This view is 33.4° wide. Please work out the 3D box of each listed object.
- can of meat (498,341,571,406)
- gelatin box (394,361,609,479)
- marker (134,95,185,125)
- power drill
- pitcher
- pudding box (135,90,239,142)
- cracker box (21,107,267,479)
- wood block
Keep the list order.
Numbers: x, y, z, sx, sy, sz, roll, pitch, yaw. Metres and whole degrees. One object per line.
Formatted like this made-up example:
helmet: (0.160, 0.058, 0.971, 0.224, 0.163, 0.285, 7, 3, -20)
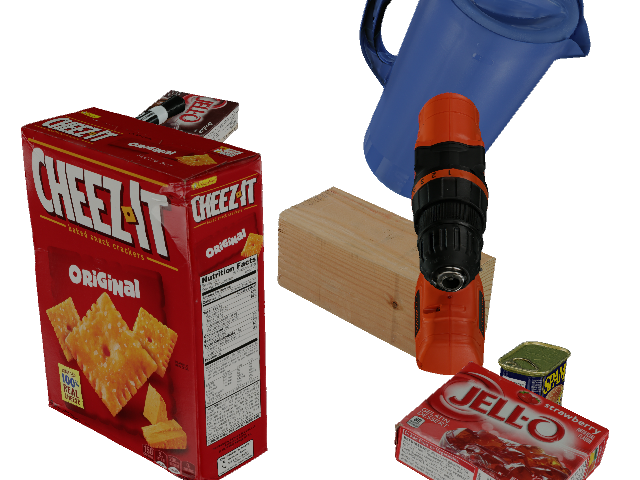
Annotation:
can of meat: (0.233, 0.167, 1.177, 0.058, 0.084, 0.101, 12, 15, 30)
gelatin box: (0.095, 0.108, 0.567, 0.089, 0.030, 0.073, 26, 38, 31)
marker: (-0.173, -0.109, 1.017, 0.020, 0.020, 0.120, 0, 29, 44)
power drill: (0.096, 0.013, 0.785, 0.057, 0.188, 0.184, 2, 44, 7)
pitcher: (0.115, -0.151, 0.963, 0.144, 0.149, 0.243, -7, -31, -24)
pudding box: (-0.156, -0.135, 1.245, 0.090, 0.039, 0.113, 11, 32, 14)
cracker box: (-0.117, 0.035, 0.705, 0.164, 0.214, 0.071, 18, 29, 37)
wood block: (0.061, 0.032, 1.072, 0.206, 0.091, 0.090, 26, 38, 35)
